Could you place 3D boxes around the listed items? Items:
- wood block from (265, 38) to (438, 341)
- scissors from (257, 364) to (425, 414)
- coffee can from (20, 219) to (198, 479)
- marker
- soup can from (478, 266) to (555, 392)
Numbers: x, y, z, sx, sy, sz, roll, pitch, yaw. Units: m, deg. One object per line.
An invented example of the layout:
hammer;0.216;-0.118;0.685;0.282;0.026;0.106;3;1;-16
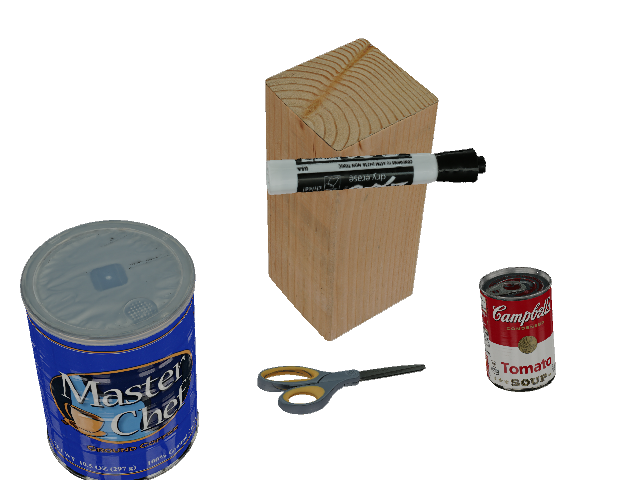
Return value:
wood block;0.018;-0.033;0.806;0.090;0.206;0.090;-27;54;-24
scissors;0.030;0.165;1.205;0.201;0.016;0.096;1;24;-8
coffee can;-0.130;0.072;0.679;0.103;0.140;0.103;2;42;-2
marker;0.031;-0.038;0.583;0.121;0.020;0.020;-4;1;-8
soup can;0.190;0.085;1.026;0.068;0.102;0.068;-7;22;3
